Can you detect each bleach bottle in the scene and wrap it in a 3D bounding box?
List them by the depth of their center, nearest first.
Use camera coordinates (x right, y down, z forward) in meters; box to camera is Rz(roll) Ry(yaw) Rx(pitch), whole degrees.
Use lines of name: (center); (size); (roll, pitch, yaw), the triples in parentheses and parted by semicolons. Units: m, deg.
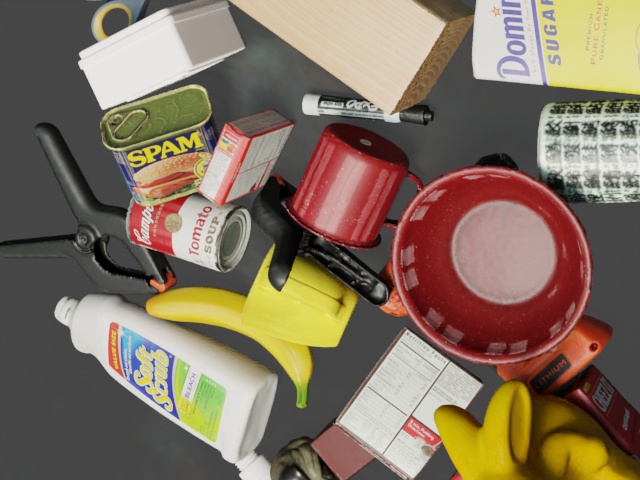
bleach bottle: (-0.169, 0.128, 1.102); (0.251, 0.068, 0.103); (24, 114, 20)

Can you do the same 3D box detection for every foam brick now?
foam brick: (0.040, 0.186, 1.024); (0.051, 0.052, 0.078); (49, 120, 4)

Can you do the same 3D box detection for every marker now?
marker: (0.042, -0.115, 0.943); (0.121, 0.020, 0.020); (9, 110, 24)

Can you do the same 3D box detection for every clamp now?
clamp: (-0.006, 0.001, 0.956); (0.120, 0.171, 0.039); (22, 118, -29)
clamp: (-0.236, -0.016, 1.101); (0.210, 0.036, 0.165); (26, 115, 15)

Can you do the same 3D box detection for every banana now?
banana: (-0.078, 0.086, 1.045); (0.198, 0.069, 0.037); (29, 155, 21)

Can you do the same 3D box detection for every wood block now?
wood block: (0.014, -0.204, 0.888); (0.206, 0.090, 0.091); (37, 118, 11)

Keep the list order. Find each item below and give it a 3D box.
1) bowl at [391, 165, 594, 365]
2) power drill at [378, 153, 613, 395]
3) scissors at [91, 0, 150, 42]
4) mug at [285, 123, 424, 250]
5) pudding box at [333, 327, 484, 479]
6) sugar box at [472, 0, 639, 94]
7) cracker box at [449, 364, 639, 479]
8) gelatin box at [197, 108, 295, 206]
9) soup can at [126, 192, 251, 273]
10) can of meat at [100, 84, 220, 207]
bowl: (0.141, 0.016, 0.855); (0.162, 0.055, 0.162); (6, 104, 22)
power drill: (0.157, 0.041, 0.919); (0.188, 0.057, 0.185); (44, 123, 10)
scissors: (-0.150, -0.230, 1.001); (0.202, 0.016, 0.096); (5, 110, 25)
mug: (0.038, -0.046, 0.936); (0.117, 0.093, 0.082); (18, 112, -14)
pudding box: (0.080, 0.149, 0.967); (0.090, 0.039, 0.113); (37, 80, 7)
sugar box: (0.209, -0.165, 0.831); (0.176, 0.048, 0.093); (8, 110, 22)
cracker box: (0.244, 0.241, 0.933); (0.214, 0.072, 0.164); (49, 119, 5)
gelatin box: (-0.067, -0.077, 0.968); (0.030, 0.089, 0.073); (34, 118, 14)
soup can: (-0.126, -0.014, 1.031); (0.102, 0.068, 0.068); (17, 113, 20)
can of meat: (-0.140, -0.085, 0.986); (0.102, 0.057, 0.084); (-18, 139, -2)
